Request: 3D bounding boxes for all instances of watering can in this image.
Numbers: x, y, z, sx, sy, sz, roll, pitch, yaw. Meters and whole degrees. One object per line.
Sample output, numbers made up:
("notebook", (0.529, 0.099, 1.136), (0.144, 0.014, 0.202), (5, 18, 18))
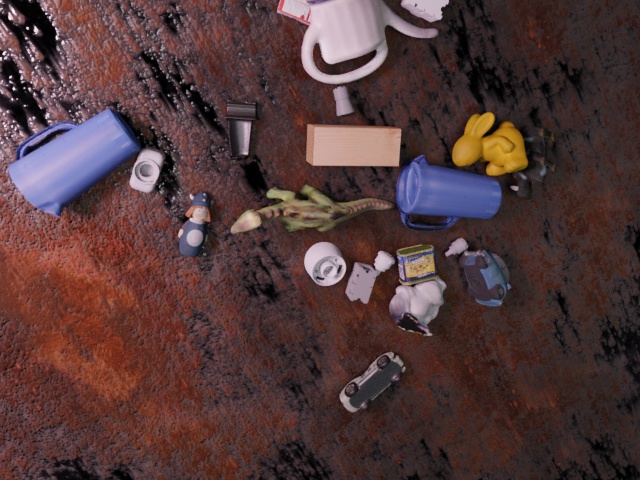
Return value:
("watering can", (0.104, -0.490, 1.154), (0.350, 0.105, 0.220), (-28, 121, -14))

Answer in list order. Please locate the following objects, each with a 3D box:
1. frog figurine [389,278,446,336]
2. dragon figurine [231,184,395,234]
("frog figurine", (0.259, 0.159, 1.361), (0.137, 0.121, 0.163), (32, 60, -13))
("dragon figurine", (0.004, -0.059, 1.171), (0.411, 0.245, 0.121), (-6, 102, -8))
